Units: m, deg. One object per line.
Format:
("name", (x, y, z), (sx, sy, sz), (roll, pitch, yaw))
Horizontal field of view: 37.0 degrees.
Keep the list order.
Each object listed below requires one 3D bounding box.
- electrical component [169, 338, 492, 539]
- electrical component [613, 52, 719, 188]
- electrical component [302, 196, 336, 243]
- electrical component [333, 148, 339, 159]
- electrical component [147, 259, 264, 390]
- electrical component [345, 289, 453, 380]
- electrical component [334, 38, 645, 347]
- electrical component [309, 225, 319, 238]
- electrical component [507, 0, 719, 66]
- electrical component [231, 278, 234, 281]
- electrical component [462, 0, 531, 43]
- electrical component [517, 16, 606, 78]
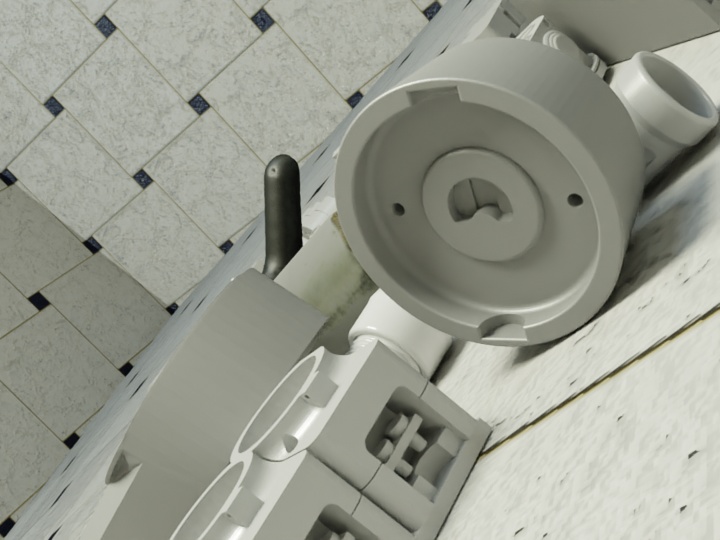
("electrical component", (-0.031, 0.103, 0.373), (0.150, 0.062, 0.089), (-56, 10, -33))
("electrical component", (0.108, -0.054, 0.415), (0.046, 0.040, 0.040), (-51, 6, 34))
("electrical component", (-0.043, -0.021, 1.019), (0.073, 0.052, 0.138), (-52, 8, -11))
("electrical component", (0.033, -0.090, 0.873), (0.121, 0.079, 0.063), (146, 140, -63))
("electrical component", (-0.125, 0.072, 1.014), (0.150, 0.062, 0.089), (-42, 12, 44))
("electrical component", (0.013, 0.039, 0.488), (0.062, 0.043, 0.043), (-56, 10, -28))
("electrical component", (0.052, -0.033, 0.397), (0.108, 0.108, 0.060), (-42, 5, 44))
("electrical component", (0.000, 0.000, 0.693), (0.062, 0.061, 0.096), (-43, 16, 32))
("electrical component", (0.132, -0.173, 0.572), (0.060, 0.105, 0.186), (-50, 8, -1))
("electrical component", (-0.077, 0.037, 0.858), (0.047, 0.077, 0.065), (-42, 12, 46))
("electrical component", (0.112, -0.168, 0.833), (0.050, 0.056, 0.089), (-44, 10, 36))
("electrical component", (0.100, -0.103, 0.627), (0.080, 0.051, 0.080), (-49, 8, 10))
